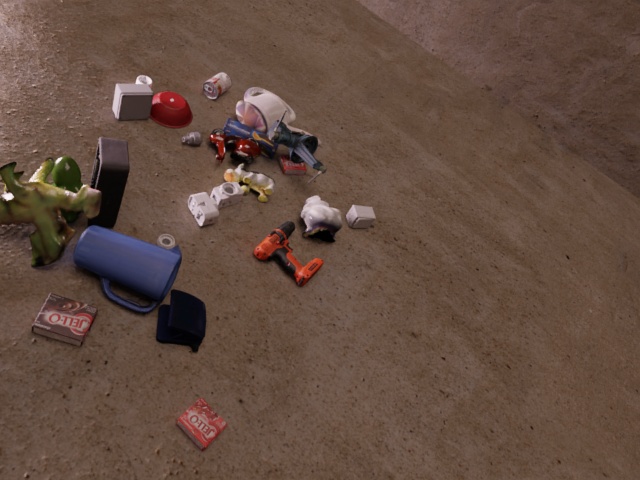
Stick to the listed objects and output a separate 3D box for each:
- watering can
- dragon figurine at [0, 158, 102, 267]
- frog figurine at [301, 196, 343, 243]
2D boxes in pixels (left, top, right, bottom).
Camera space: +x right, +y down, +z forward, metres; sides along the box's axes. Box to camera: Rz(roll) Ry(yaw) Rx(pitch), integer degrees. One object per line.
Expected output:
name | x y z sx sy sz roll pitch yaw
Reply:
watering can | -0.167 -0.448 1.923 0.228 0.350 0.102 -33 -17 -43
dragon figurine | -0.704 -0.047 1.218 0.409 0.242 0.123 -26 6 4
frog figurine | 0.005 -0.085 1.699 0.137 0.163 0.120 1 -28 -5
